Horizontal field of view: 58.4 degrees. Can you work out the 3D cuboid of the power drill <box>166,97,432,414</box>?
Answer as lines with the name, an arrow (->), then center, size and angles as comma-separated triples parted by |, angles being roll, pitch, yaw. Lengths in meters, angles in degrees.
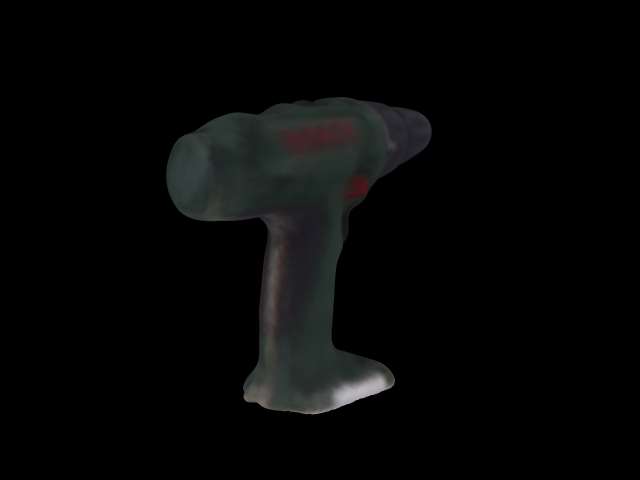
power drill -> 0.004, 0.001, 0.400 | 0.075, 0.208, 0.230 | 2, 3, 43
